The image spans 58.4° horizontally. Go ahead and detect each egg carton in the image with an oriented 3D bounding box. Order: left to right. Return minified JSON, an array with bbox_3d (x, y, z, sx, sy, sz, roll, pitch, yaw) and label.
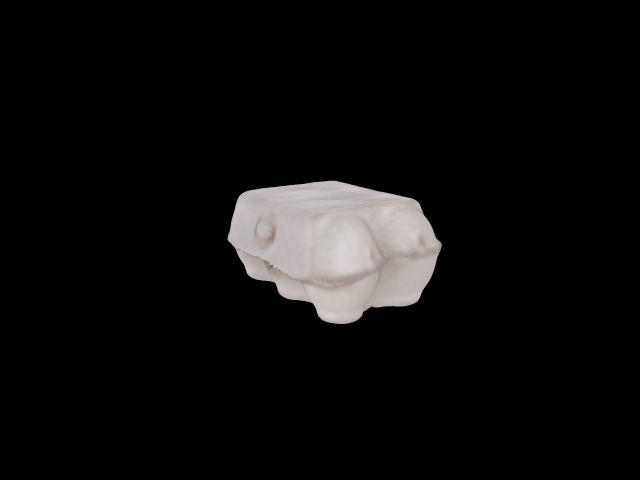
[{"bbox_3d":[0.004,0.001,0.400,0.107,0.069,0.149,-11,19,-34],"label":"egg carton"}]
